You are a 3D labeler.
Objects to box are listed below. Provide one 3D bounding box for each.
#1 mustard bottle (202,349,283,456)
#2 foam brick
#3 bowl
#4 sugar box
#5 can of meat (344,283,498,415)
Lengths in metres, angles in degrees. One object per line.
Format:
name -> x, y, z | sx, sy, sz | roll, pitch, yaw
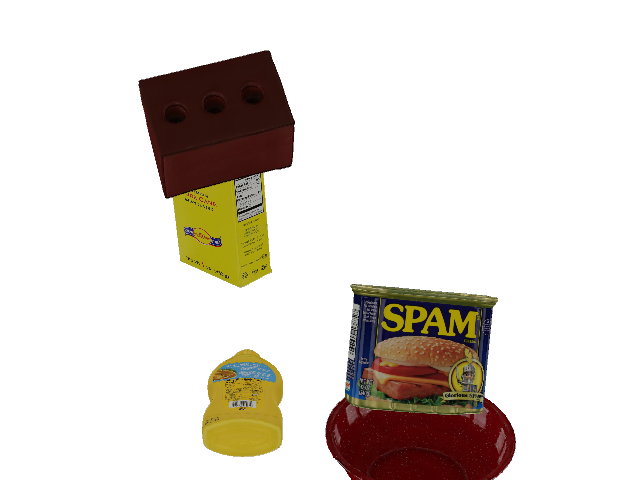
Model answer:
mustard bottle -> -0.095, 0.194, 1.347 | 0.096, 0.058, 0.191 | -1, 26, -1
foam brick -> -0.059, -0.066, 0.606 | 0.078, 0.053, 0.051 | -16, -21, -9
bowl -> 0.085, 0.185, 0.920 | 0.162, 0.055, 0.162 | 0, 28, 0
sugar box -> -0.094, -0.054, 0.952 | 0.048, 0.176, 0.093 | -27, 33, -37
can of meat -> 0.069, 0.077, 0.755 | 0.102, 0.084, 0.057 | 6, -1, -10
